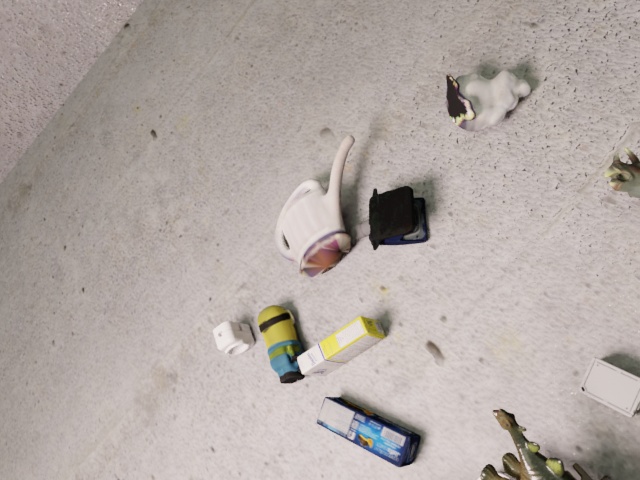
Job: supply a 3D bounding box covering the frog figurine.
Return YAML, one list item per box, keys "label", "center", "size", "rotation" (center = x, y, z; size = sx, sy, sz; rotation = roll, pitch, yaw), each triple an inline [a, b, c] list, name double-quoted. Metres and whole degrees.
- label: "frog figurine"
  center: [0.357, -0.306, 1.103]
  size: [0.160, 0.119, 0.140]
  rotation: [-16, 49, -12]

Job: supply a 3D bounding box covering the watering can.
- label: "watering can"
  center: [0.004, -0.061, 1.202]
  size: [0.341, 0.104, 0.229]
  rotation: [-49, 51, 31]
